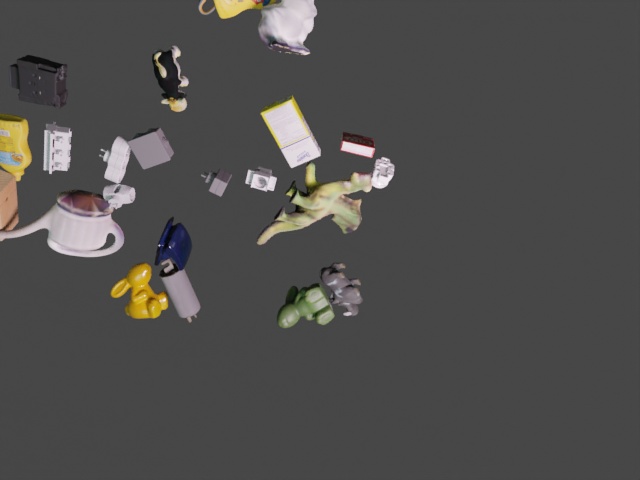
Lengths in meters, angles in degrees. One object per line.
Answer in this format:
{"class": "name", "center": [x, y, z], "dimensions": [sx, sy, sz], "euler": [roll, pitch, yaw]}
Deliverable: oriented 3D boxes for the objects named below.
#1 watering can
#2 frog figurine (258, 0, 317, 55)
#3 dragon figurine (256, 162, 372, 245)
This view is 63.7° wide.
{"class": "watering can", "center": [-0.750, -0.047, 1.510], "dimensions": [0.347, 0.220, 0.106], "euler": [11, 33, -26]}
{"class": "frog figurine", "center": [-0.075, -0.528, 1.219], "dimensions": [0.137, 0.158, 0.123], "euler": [3, 11, -29]}
{"class": "dragon figurine", "center": [0.004, -0.074, 1.478], "dimensions": [0.241, 0.125, 0.402], "euler": [25, -47, -18]}
